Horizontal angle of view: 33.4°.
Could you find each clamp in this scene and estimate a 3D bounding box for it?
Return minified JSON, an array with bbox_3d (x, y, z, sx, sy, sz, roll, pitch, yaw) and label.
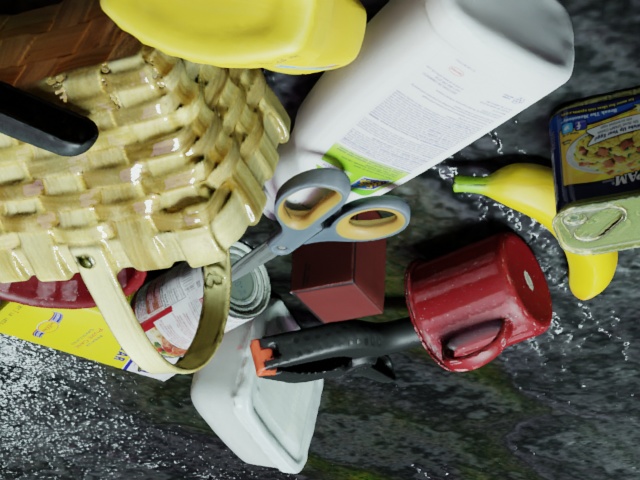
[{"bbox_3d":[-0.194,-0.082,0.532,0.172,0.039,0.120,-10,116,26],"label":"clamp"},{"bbox_3d":[0.039,0.087,0.890,0.209,0.036,0.165,4,152,-42],"label":"clamp"}]

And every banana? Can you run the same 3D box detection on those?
[{"bbox_3d":[0.176,-0.008,0.773,0.070,0.037,0.197,-3,151,42],"label":"banana"}]

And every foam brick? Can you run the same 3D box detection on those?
[{"bbox_3d":[0.014,0.013,0.780,0.053,0.078,0.051,-12,146,26],"label":"foam brick"}]

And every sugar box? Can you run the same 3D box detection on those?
[{"bbox_3d":[-0.187,0.070,0.923,0.176,0.048,0.094,24,143,-27],"label":"sugar box"}]

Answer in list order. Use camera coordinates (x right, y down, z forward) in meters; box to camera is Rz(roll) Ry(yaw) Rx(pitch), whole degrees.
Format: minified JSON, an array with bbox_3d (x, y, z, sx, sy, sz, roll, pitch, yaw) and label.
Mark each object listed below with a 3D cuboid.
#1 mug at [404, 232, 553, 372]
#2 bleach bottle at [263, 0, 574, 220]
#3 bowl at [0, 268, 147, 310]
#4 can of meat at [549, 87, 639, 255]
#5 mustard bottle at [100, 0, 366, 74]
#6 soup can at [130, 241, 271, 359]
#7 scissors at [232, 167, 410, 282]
[{"bbox_3d":[0.120,0.051,0.800,0.082,0.117,0.093,-24,117,29],"label":"mug"},{"bbox_3d":[0.031,-0.076,0.651,0.102,0.068,0.251,24,146,-27],"label":"bleach bottle"},{"bbox_3d":[-0.204,-0.010,0.785,0.162,0.055,0.162,3,148,1],"label":"bowl"},{"bbox_3d":[0.194,-0.045,0.661,0.102,0.084,0.057,-11,146,21],"label":"can of meat"},{"bbox_3d":[-0.028,-0.113,0.527,0.096,0.058,0.191,13,-171,11],"label":"mustard bottle"},{"bbox_3d":[-0.097,0.048,0.857,0.068,0.068,0.102,27,140,-33],"label":"soup can"},{"bbox_3d":[-0.005,0.001,0.727,0.096,0.016,0.202,9,157,-11],"label":"scissors"}]
